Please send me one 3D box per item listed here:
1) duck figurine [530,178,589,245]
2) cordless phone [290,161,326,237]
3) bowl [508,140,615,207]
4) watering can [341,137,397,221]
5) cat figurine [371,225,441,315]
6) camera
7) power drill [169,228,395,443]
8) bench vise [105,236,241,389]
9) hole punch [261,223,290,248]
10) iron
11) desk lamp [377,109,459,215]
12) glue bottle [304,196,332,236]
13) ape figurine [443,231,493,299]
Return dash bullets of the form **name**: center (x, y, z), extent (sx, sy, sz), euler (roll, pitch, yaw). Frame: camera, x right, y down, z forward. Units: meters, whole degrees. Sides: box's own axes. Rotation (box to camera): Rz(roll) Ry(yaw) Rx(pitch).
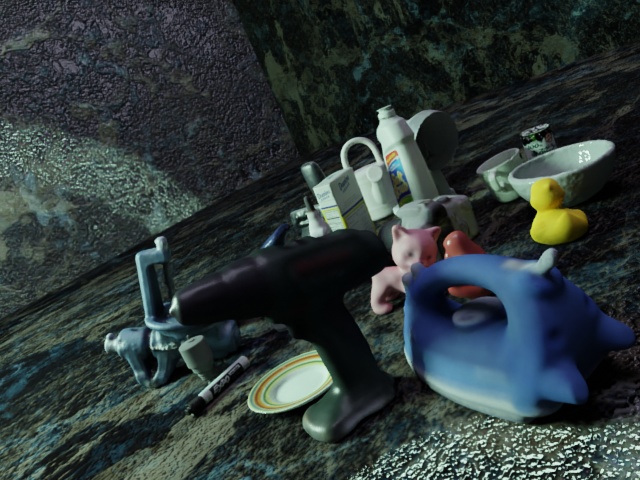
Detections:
- **duck figurine**: center (0.332, -0.046, 0.819), extent (0.077, 0.086, 0.104), euler (-23, 13, 5)
- **cordless phone**: center (-0.017, -0.098, 1.405), extent (0.147, 0.185, 0.094), euler (-13, 17, 37)
- **bowl**: center (0.398, -0.097, 0.929), extent (0.167, 0.075, 0.167), euler (-22, 13, 6)
- **watering can**: center (0.119, -0.151, 1.355), extent (0.101, 0.194, 0.172), euler (-30, 15, -24)
- **cat figurine**: center (0.118, 0.032, 0.815), extent (0.127, 0.118, 0.067), euler (-18, 15, 22)
- **camera**: center (0.171, -0.022, 0.970), extent (0.143, 0.101, 0.136), euler (-33, 16, -34)
- **power drill**: center (-0.012, 0.095, 0.594), extent (0.230, 0.208, 0.075), euler (-30, 15, -25)
- **bench vise**: center (-0.257, 0.117, 0.904), extent (0.207, 0.220, 0.121), euler (-26, 14, -10)
- **hole punch**: center (-0.107, 0.024, 1.289), extent (0.101, 0.091, 0.109), euler (-19, 14, 21)
- **iron**: center (0.147, 0.073, 0.555), extent (0.119, 0.141, 0.257), euler (-32, 16, -30)
- **desk lamp**: center (0.207, -0.165, 1.215), extent (0.118, 0.214, 0.202), euler (-30, 15, -24)
- **glue bottle**: center (0.009, 0.004, 0.990), extent (0.037, 0.173, 0.078), euler (-21, 14, 11)
- **ape figurine**: center (0.192, 0.030, 0.754), extent (0.078, 0.092, 0.076), euler (-30, 15, -25)
